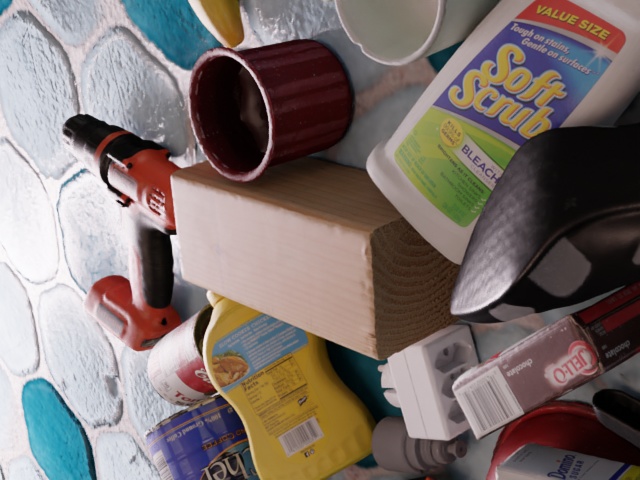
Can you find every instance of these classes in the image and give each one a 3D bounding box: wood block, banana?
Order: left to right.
[{"bbox_3d":[-0.089,-0.242,0.781,0.070,0.037,0.198,21,121,44],"label":"banana"},{"bbox_3d":[-0.005,0.001,0.747,0.206,0.090,0.091,18,120,44],"label":"wood block"}]

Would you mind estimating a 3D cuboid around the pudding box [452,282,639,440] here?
[{"bbox_3d":[0.141,0.065,0.603,0.114,0.089,0.039,-41,73,50],"label":"pudding box"}]

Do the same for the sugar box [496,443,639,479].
[{"bbox_3d":[0.181,0.171,0.565,0.177,0.048,0.093,8,110,40],"label":"sugar box"}]

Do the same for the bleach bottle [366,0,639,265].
[{"bbox_3d":[0.122,-0.099,0.577,0.103,0.067,0.251,49,135,17],"label":"bleach bottle"}]

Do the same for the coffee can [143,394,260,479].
[{"bbox_3d":[-0.075,0.208,0.899,0.103,0.102,0.140,-43,68,49],"label":"coffee can"}]

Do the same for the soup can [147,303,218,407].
[{"bbox_3d":[-0.099,0.099,0.915,0.102,0.068,0.068,-36,78,51],"label":"soup can"}]

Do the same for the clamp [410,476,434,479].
[{"bbox_3d":[0.038,0.243,0.808,0.210,0.036,0.164,-59,16,26],"label":"clamp"}]

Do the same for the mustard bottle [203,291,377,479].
[{"bbox_3d":[-0.037,0.098,0.831,0.096,0.058,0.192,-32,77,11],"label":"mustard bottle"}]

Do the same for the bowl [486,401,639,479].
[{"bbox_3d":[0.155,0.185,0.666,0.162,0.055,0.162,23,122,42],"label":"bowl"}]

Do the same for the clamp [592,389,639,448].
[{"bbox_3d":[0.223,0.126,0.575,0.171,0.039,0.120,60,152,9],"label":"clamp"}]

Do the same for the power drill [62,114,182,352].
[{"bbox_3d":[-0.177,-0.007,0.969,0.185,0.057,0.188,33,129,37],"label":"power drill"}]

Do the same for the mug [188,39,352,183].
[{"bbox_3d":[-0.040,-0.098,0.751,0.117,0.081,0.093,23,122,42],"label":"mug"}]
